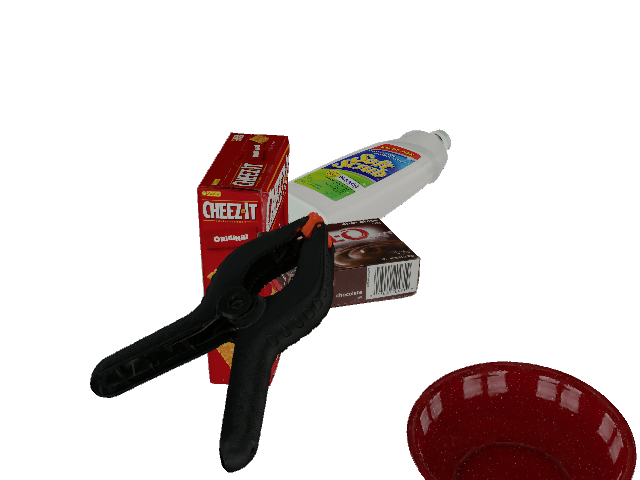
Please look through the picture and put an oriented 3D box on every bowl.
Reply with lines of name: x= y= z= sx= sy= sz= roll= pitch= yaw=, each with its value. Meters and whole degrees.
bowl: x=0.142 y=0.160 z=0.775 sx=0.162 sy=0.055 sz=0.162 roll=-1 pitch=35 yaw=0

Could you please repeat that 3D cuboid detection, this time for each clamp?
clamp: x=-0.041 y=0.056 z=0.627 sx=0.120 sy=0.171 sz=0.039 roll=34 pitch=-21 yaw=32

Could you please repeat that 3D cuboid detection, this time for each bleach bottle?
bleach bottle: x=0.060 y=-0.074 z=1.267 sx=0.103 sy=0.068 sz=0.250 roll=28 pitch=45 yaw=34

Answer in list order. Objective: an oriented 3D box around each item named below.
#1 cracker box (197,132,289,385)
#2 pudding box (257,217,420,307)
cracker box: x=-0.071 y=0.016 z=1.092 sx=0.072 sy=0.214 sz=0.164 roll=3 pitch=25 yaw=6
pudding box: x=0.013 y=0.018 z=0.874 sx=0.113 sy=0.039 sz=0.090 roll=-5 pitch=25 yaw=-19
